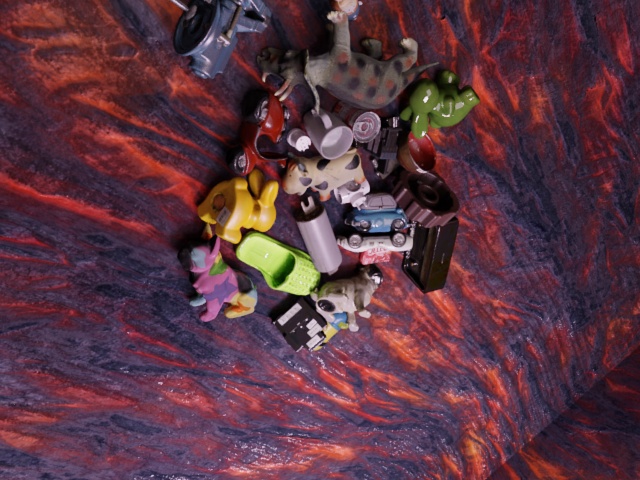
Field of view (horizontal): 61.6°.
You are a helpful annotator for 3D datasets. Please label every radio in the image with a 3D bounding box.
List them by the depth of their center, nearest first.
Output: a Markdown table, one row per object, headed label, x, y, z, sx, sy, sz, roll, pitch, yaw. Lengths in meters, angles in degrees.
| label | x | y | z | sx | sy | sz | roll | pitch | yaw |
| --- | --- | --- | --- | --- | --- | --- | --- | --- | --- |
| radio | 0.299 | 0.020 | 1.482 | 0.073 | 0.131 | 0.229 | -10 | 125 | -24 |

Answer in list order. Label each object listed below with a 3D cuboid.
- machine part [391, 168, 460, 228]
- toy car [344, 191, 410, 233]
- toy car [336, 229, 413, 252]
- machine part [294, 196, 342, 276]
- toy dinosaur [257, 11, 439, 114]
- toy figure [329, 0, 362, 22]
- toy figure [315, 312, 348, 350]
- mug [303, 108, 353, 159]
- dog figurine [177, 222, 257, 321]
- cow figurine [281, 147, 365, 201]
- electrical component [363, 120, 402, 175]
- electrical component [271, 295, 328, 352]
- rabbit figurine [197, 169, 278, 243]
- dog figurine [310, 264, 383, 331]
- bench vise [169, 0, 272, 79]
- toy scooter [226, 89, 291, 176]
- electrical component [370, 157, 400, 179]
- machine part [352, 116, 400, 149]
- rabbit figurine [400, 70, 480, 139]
| label | x | y | z | sx | sy | sz | roll | pitch | yaw |
| --- | --- | --- | --- | --- | --- | --- | --- | --- | --- |
| machine part | 0.263 | -0.109 | 1.351 | 0.179 | 0.179 | 0.056 | 3 | 143 | -32 |
| toy car | 0.145 | -0.073 | 1.362 | 0.162 | 0.109 | 0.102 | -1 | 98 | -17 |
| toy car | 0.139 | 0.002 | 1.386 | 0.202 | 0.073 | 0.056 | -2 | 100 | -10 |
| machine part | -0.003 | -0.004 | 1.322 | 0.079 | 0.079 | 0.242 | -28 | 128 | -11 |
| toy dinosaur | 0.083 | -0.332 | 1.094 | 0.405 | 0.131 | 0.192 | 8 | 96 | -26 |
| toy figure | 0.035 | -0.486 | 1.046 | 0.064 | 0.058 | 0.154 | -15 | 141 | 29 |
| toy figure | 0.023 | 0.234 | 1.497 | 0.180 | 0.082 | 0.089 | -43 | 131 | -2 |
| mug | 0.005 | -0.241 | 1.147 | 0.081 | 0.107 | 0.109 | -39 | 143 | -1 |
| dog figurine | -0.228 | 0.069 | 1.226 | 0.191 | 0.109 | 0.219 | -6 | 120 | -26 |
| cow figurine | 0.002 | -0.158 | 1.224 | 0.195 | 0.086 | 0.127 | -25 | 135 | -11 |
| electrical component | 0.138 | -0.210 | 1.227 | 0.048 | 0.075 | 0.119 | -3 | 121 | -31 |
| electrical component | -0.046 | 0.228 | 1.425 | 0.115 | 0.058 | 0.134 | -40 | 92 | 3 |
| rabbit figurine | -0.160 | -0.076 | 1.184 | 0.173 | 0.122 | 0.162 | 21 | 98 | -52 |
| dog figurine | 0.075 | 0.122 | 1.438 | 0.172 | 0.190 | 0.121 | 34 | 134 | -14 |
| bench vise | -0.200 | -0.406 | 0.918 | 0.240 | 0.129 | 0.223 | 22 | 108 | -46 |
| toy scooter | -0.111 | -0.214 | 1.119 | 0.135 | 0.075 | 0.183 | 13 | 103 | -41 |
| electrical component | 0.164 | -0.184 | 1.342 | 0.063 | 0.021 | 0.094 | -42 | 132 | 0 |
| machine part | 0.128 | -0.247 | 1.269 | 0.139 | 0.039 | 0.084 | -17 | 132 | -22 |
| rabbit figurine | 0.254 | -0.323 | 1.244 | 0.170 | 0.121 | 0.159 | 0 | 143 | -47 |
